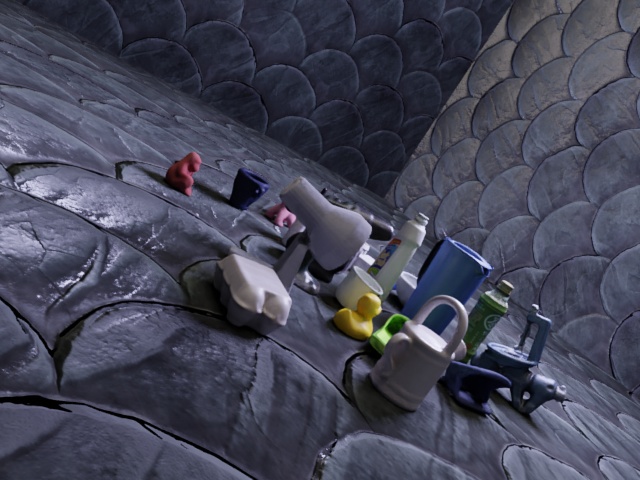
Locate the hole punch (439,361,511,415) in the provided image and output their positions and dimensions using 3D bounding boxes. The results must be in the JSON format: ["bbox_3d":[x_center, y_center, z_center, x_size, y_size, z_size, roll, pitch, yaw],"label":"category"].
[{"bbox_3d":[0.310,0.281,1.154,0.109,0.091,0.101,27,13,-28],"label":"hole punch"}]

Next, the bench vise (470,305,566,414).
[{"bbox_3d":[0.488,0.274,1.332,0.207,0.219,0.122,34,12,7],"label":"bench vise"}]

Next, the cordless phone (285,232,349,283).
[{"bbox_3d":[0.020,-0.009,1.339,0.148,0.185,0.094,27,13,-27],"label":"cordless phone"}]

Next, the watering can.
[{"bbox_3d":[0.180,0.181,0.969,0.100,0.194,0.173,38,13,26],"label":"watering can"}]

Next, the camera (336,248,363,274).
[{"bbox_3d":[0.036,0.009,1.511,0.136,0.100,0.143,35,12,12],"label":"camera"}]

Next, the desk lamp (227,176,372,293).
[{"bbox_3d":[-0.038,0.003,1.071,0.204,0.213,0.118,30,12,-14],"label":"desk lamp"}]

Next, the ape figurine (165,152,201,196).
[{"bbox_3d":[-0.306,-0.160,1.321,0.076,0.092,0.078,32,12,-2],"label":"ape figurine"}]

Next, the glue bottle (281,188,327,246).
[{"bbox_3d":[-0.031,-0.057,1.425,0.037,0.173,0.078,35,12,12],"label":"glue bottle"}]

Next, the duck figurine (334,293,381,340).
[{"bbox_3d":[0.082,0.143,1.128,0.077,0.086,0.105,42,15,37],"label":"duck figurine"}]

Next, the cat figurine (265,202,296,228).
[{"bbox_3d":[-0.076,-0.095,1.599,0.067,0.117,0.128,38,13,26],"label":"cat figurine"}]

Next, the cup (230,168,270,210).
[{"bbox_3d":[-0.184,-0.119,1.468,0.092,0.095,0.117,24,15,-37],"label":"cup"}]

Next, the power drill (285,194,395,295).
[{"bbox_3d":[0.011,0.004,1.204,0.230,0.208,0.075,32,12,-5],"label":"power drill"}]

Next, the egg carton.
[{"bbox_3d":[-0.109,0.085,0.909,0.108,0.069,0.150,25,14,-33],"label":"egg carton"}]

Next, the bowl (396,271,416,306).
[{"bbox_3d":[0.268,0.162,1.567,0.167,0.074,0.167,31,12,-7],"label":"bowl"}]
